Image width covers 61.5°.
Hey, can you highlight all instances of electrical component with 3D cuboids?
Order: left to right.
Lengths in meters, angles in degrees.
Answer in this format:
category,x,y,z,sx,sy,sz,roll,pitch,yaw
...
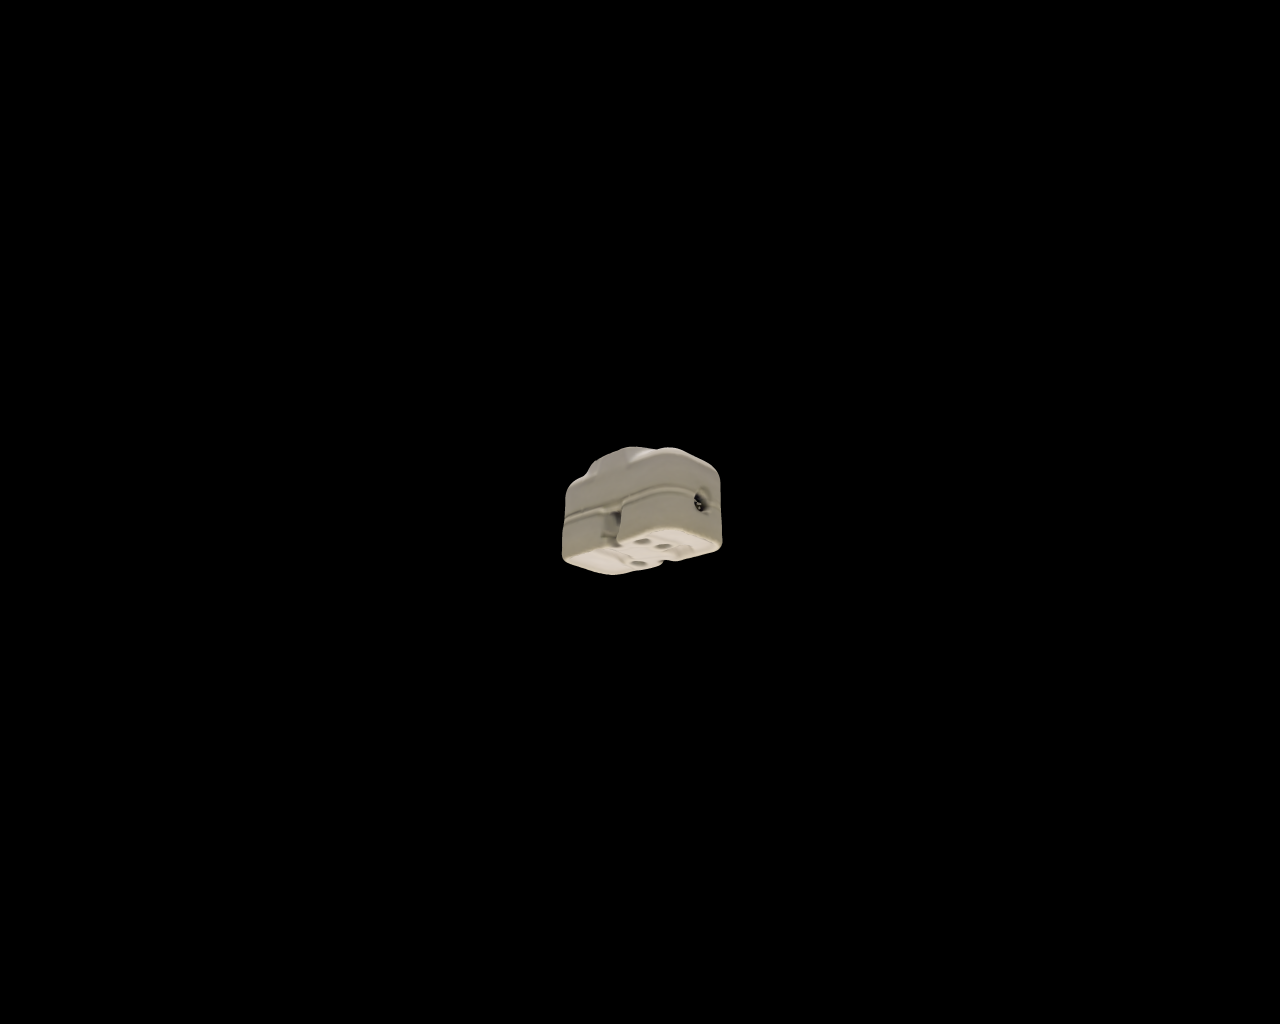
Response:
category,x,y,z,sx,sy,sz,roll,pitch,yaw
electrical component,0.001,-0.003,0.650,0.095,0.059,0.054,-17,-27,38
